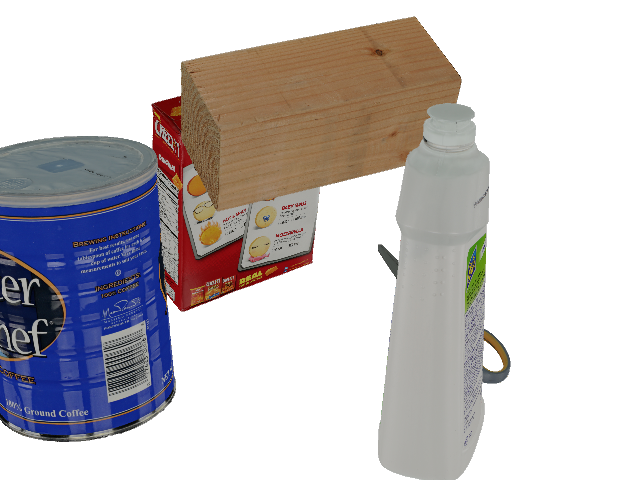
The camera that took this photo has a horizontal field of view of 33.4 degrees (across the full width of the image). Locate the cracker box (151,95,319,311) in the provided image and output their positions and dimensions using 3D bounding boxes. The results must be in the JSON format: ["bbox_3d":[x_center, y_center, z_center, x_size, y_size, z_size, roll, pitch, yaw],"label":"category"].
[{"bbox_3d":[-0.083,-0.051,1.063,0.163,0.214,0.072,-20,44,-29],"label":"cracker box"}]

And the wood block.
[{"bbox_3d":[-0.002,-0.106,0.871,0.205,0.091,0.090,-15,-38,-19],"label":"wood block"}]

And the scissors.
[{"bbox_3d":[0.090,0.078,1.007,0.096,0.016,0.202,-32,50,-25],"label":"scissors"}]

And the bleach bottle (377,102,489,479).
[{"bbox_3d":[0.078,0.030,0.692,0.068,0.251,0.102,9,30,15],"label":"bleach bottle"}]

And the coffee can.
[{"bbox_3d":[-0.135,0.024,0.587,0.103,0.140,0.103,-2,22,0],"label":"coffee can"}]
